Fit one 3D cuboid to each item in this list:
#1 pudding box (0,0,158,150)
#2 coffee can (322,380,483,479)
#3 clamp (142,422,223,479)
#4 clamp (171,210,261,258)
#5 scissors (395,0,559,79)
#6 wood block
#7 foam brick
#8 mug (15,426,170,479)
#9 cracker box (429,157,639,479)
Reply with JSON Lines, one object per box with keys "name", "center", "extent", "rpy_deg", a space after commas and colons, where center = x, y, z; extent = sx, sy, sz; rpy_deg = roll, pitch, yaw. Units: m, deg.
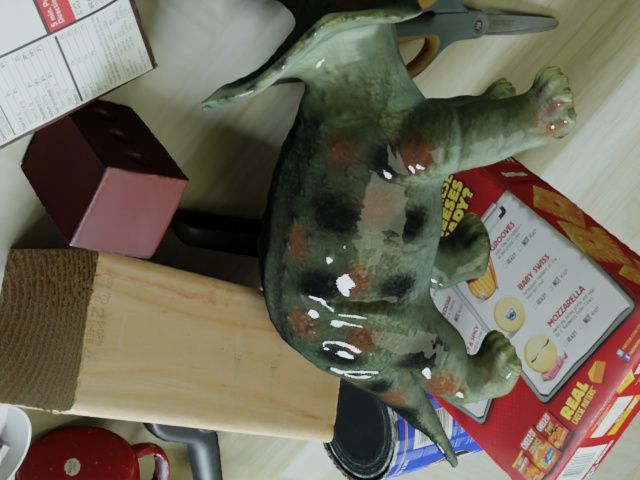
{"name": "pudding box", "center": [-0.144, -0.101, 0.520], "extent": [0.113, 0.039, 0.090], "rpy_deg": [-29, 141, -13]}
{"name": "coffee can", "center": [0.082, 0.136, 0.880], "extent": [0.140, 0.103, 0.103], "rpy_deg": [-7, 129, -36]}
{"name": "clamp", "center": [-0.085, 0.130, 0.778], "extent": [0.171, 0.039, 0.120], "rpy_deg": [36, 84, -46]}
{"name": "clamp", "center": [-0.005, 0.001, 0.734], "extent": [0.164, 0.036, 0.210], "rpy_deg": [-33, 137, -11]}
{"name": "scissors", "center": [0.094, -0.157, 0.689], "extent": [0.201, 0.016, 0.096], "rpy_deg": [-26, 129, -34]}
{"name": "wood block", "center": [-0.087, 0.069, 0.654], "extent": [0.205, 0.091, 0.090], "rpy_deg": [18, 75, -47]}
{"name": "foam brick", "center": [-0.117, -0.035, 0.572], "extent": [0.052, 0.078, 0.051], "rpy_deg": [9, 120, -45]}
{"name": "mug", "center": [-0.153, 0.178, 0.731], "extent": [0.117, 0.093, 0.081], "rpy_deg": [-22, 133, -33]}
{"name": "cracker box", "center": [0.140, 0.051, 0.762], "extent": [0.071, 0.214, 0.164], "rpy_deg": [1, 124, -44]}
